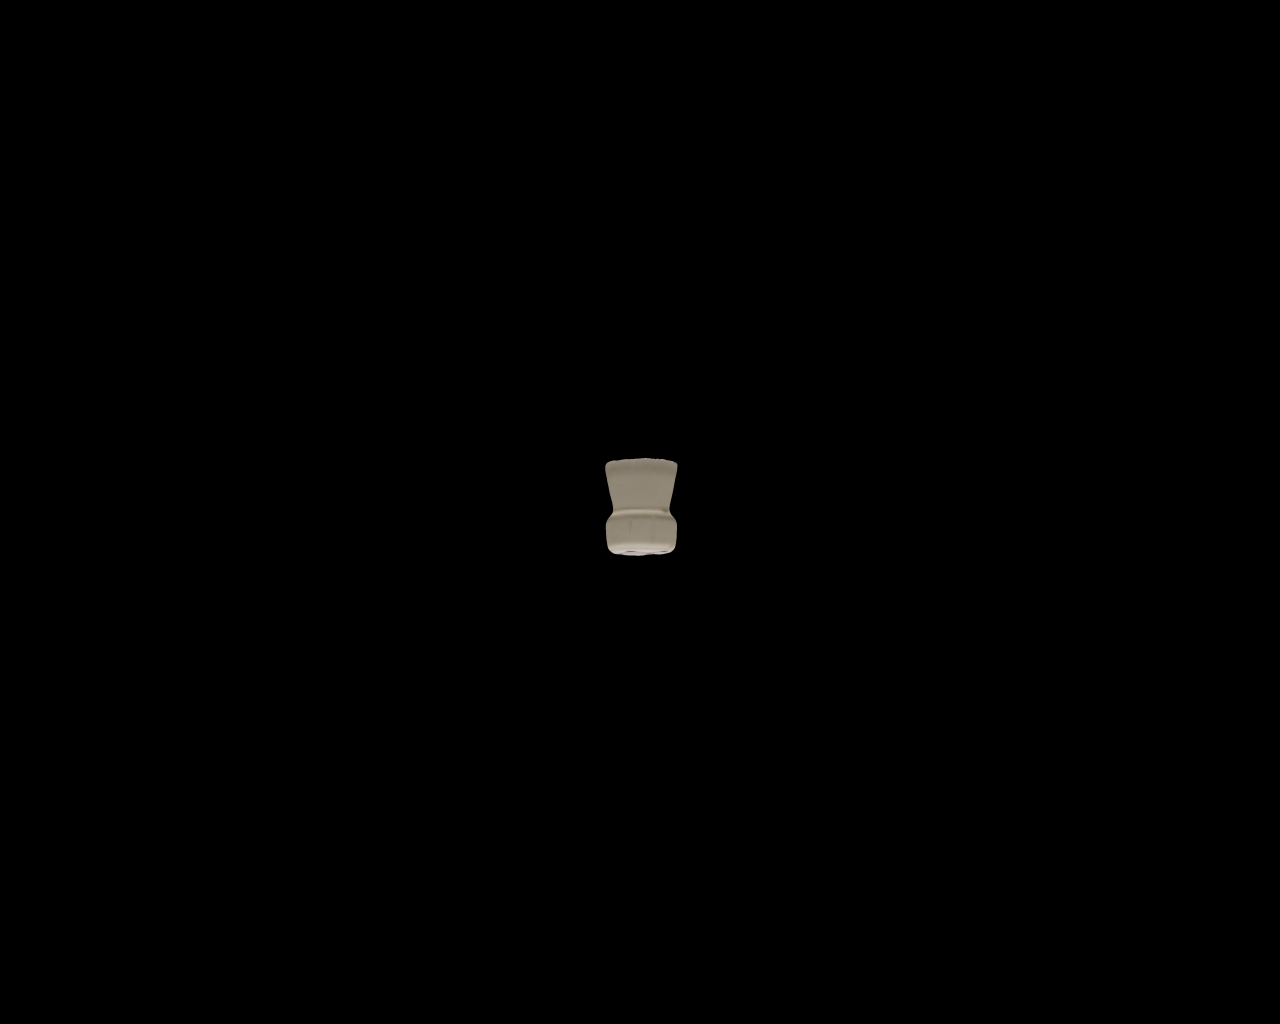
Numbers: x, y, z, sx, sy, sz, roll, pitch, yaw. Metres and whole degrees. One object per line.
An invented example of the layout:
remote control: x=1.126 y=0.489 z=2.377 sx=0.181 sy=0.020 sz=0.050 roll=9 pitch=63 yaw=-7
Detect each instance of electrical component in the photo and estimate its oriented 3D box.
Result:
electrical component: x=0.001 y=-0.003 z=0.650 sx=0.045 sy=0.055 sz=0.045 roll=0 pitch=-7 yaw=0
